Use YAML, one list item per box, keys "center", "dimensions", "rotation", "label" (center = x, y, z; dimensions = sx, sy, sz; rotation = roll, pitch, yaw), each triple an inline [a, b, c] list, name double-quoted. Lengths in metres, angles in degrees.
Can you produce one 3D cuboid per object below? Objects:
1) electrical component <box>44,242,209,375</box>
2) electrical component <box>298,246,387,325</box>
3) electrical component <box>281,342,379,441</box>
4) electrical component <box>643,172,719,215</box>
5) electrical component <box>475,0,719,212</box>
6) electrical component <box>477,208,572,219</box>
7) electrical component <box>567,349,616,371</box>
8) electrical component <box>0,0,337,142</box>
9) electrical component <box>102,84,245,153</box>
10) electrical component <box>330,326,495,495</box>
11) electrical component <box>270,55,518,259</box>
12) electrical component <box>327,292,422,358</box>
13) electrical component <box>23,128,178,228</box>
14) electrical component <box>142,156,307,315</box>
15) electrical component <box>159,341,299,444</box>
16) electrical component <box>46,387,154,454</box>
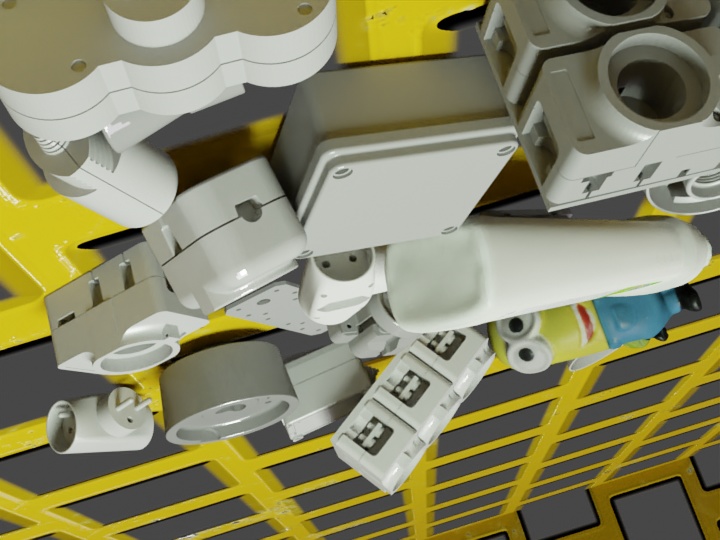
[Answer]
- center: [-0.146, 0.030, 0.674]
  dimensions: [0.089, 0.055, 0.050]
  rotation: [-27, 158, 23]
  label: "electrical component"
- center: [0.000, 0.000, 0.736]
  dimensions: [0.079, 0.043, 0.077]
  rotation: [-13, 159, -15]
  label: "electrical component"
- center: [-0.031, 0.100, 0.951]
  dimensions: [0.096, 0.061, 0.061]
  rotation: [-23, 160, -8]
  label: "electrical component"
- center: [0.229, -0.083, 0.716]
  dimensions: [0.099, 0.064, 0.099]
  rotation: [-6, 148, -4]
  label: "electrical component"
- center: [0.164, -0.106, 0.507]
  dimensions: [0.186, 0.105, 0.060]
  rotation: [-13, 159, -11]
  label: "electrical component"
- center: [0.109, -0.003, 0.810]
  dimensions: [0.100, 0.048, 0.100]
  rotation: [-4, 155, -34]
  label: "electrical component"
- center: [0.235, 0.049, 1.024]
  dimensions: [0.099, 0.064, 0.099]
  rotation: [-15, 159, -6]
  label: "electrical component"
- center: [-0.077, -0.099, 0.407]
  dimensions: [0.138, 0.052, 0.073]
  rotation: [-15, 159, -6]
  label: "electrical component"
- center: [-0.083, -0.082, 0.463]
  dimensions: [0.065, 0.044, 0.044]
  rotation: [-22, 160, -3]
  label: "electrical component"
- center: [0.048, 0.115, 0.933]
  dimensions: [0.150, 0.062, 0.089]
  rotation: [-51, 165, -13]
  label: "electrical component"
- center: [0.014, -0.059, 0.576]
  dimensions: [0.109, 0.056, 0.108]
  rotation: [-10, 158, -20]
  label: "electrical component"
- center: [0.021, 0.031, 0.814]
  dimensions: [0.078, 0.058, 0.057]
  rotation: [-4, 158, -32]
  label: "electrical component"
- center: [-0.124, -0.051, 0.502]
  dimensions: [0.043, 0.043, 0.081]
  rotation: [-23, 159, 14]
  label: "electrical component"
- center: [-0.071, -0.015, 0.573]
  dimensions: [0.054, 0.059, 0.095]
  rotation: [-29, -178, -28]
  label: "electrical component"
- center: [-0.108, 0.092, 0.859]
  dimensions: [0.108, 0.060, 0.108]
  rotation: [-15, 160, -6]
  label: "electrical component"
- center: [-0.202, 0.120, 0.880]
  dimensions: [0.079, 0.043, 0.077]
  rotation: [-33, 155, 34]
  label: "electrical component"
